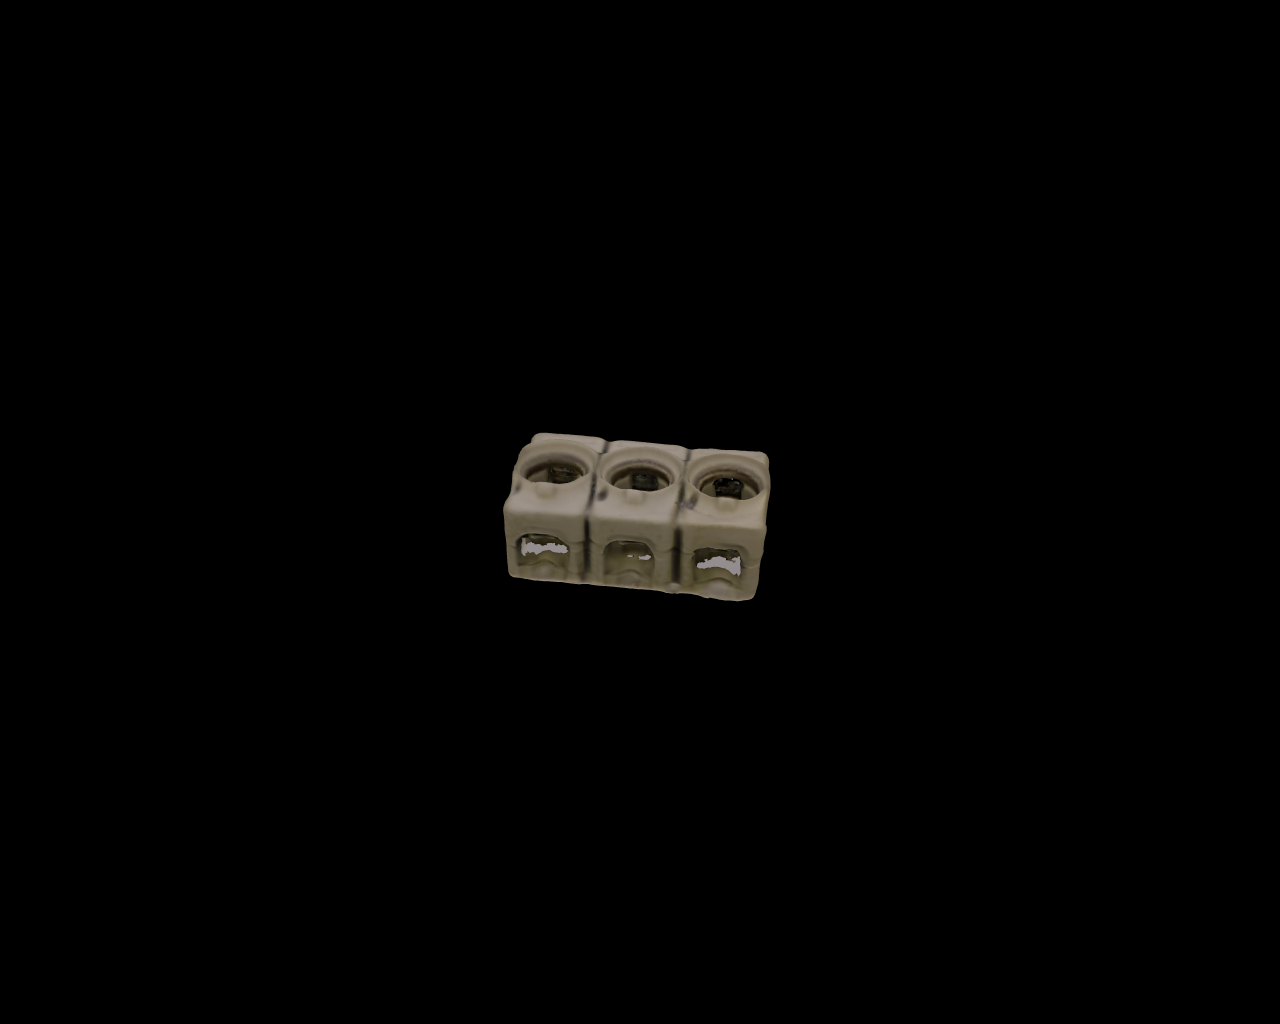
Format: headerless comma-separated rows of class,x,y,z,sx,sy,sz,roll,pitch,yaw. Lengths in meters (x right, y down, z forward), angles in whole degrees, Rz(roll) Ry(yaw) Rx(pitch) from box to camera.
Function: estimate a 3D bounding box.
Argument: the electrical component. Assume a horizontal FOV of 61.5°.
electrical component,0.001,-0.003,0.650,0.150,0.061,0.090,5,36,7
